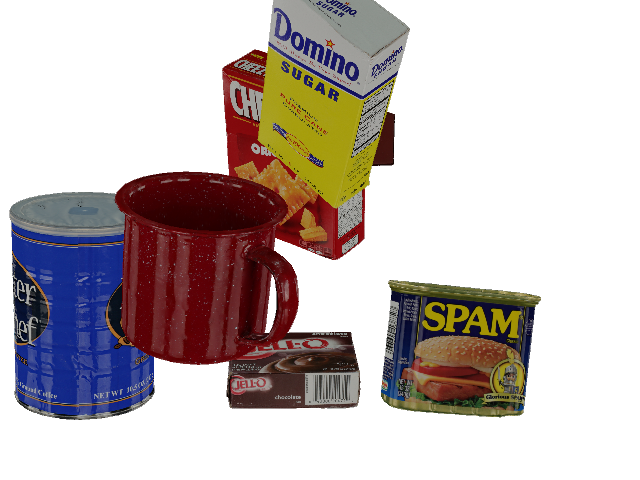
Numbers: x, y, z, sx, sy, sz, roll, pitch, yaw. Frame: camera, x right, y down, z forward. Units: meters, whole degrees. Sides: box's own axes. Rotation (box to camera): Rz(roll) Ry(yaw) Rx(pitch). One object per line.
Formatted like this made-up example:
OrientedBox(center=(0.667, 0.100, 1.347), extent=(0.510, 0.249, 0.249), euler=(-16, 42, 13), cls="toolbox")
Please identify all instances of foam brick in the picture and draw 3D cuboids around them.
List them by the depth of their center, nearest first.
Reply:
OrientedBox(center=(0.027, -0.100, 1.039), extent=(0.078, 0.051, 0.053), euler=(-4, 14, -21), cls="foam brick")

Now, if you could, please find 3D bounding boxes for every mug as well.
OrientedBox(center=(-0.058, 0.019, 0.583), extent=(0.117, 0.081, 0.093), euler=(22, 27, 33), cls="mug")

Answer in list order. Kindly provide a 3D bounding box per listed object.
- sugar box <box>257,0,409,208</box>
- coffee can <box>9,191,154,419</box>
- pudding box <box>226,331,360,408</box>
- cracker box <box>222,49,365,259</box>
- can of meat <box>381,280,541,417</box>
OrientedBox(center=(0.004, -0.109, 0.775), extent=(0.048, 0.093, 0.176), euler=(-40, -21, -25), cls="sugar box")
OrientedBox(center=(-0.171, 0.044, 0.773), extent=(0.103, 0.140, 0.103), euler=(3, 15, -1), cls="coffee can")
OrientedBox(center=(-0.024, 0.112, 0.936), extent=(0.113, 0.039, 0.090), euler=(2, 18, -4), cls="pudding box")
OrientedBox(center=(-0.031, -0.099, 1.262), extent=(0.164, 0.214, 0.072), euler=(22, 41, 30), cls="cracker box")
OrientedBox(center=(0.094, 0.074, 0.732), extent=(0.102, 0.084, 0.057), euler=(6, 0, -11), cls="can of meat")
